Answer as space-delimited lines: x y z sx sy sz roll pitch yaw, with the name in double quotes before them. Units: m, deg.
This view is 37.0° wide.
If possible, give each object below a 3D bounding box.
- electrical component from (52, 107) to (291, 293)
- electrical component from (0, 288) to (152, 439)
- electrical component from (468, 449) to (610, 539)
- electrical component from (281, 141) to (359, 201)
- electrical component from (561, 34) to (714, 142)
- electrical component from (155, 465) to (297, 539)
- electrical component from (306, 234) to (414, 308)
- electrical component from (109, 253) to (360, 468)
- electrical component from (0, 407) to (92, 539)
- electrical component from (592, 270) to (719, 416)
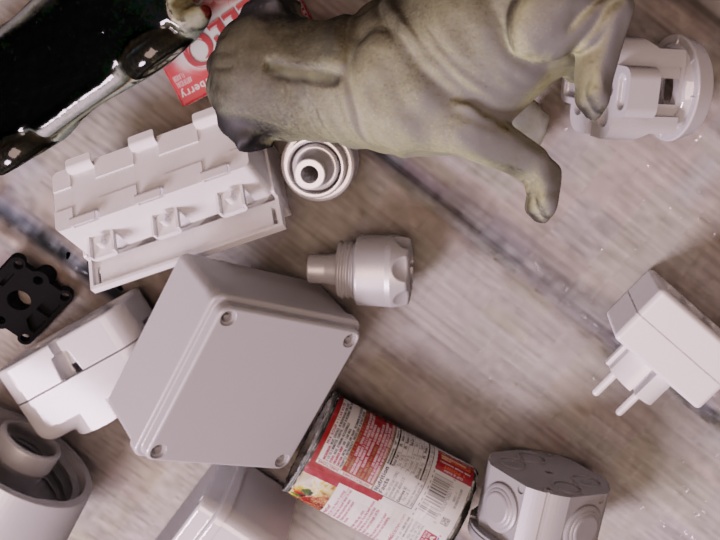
"electrical component" -0.110 -0.045 0.622 0.121 0.063 0.078 -18 62 11
"electrical component" -0.165 0.062 0.668 0.095 0.053 0.059 -28 100 13
"electrical component" 0.108 0.144 0.647 0.080 0.080 0.051 12 100 3
"electrical component" -0.024 -0.060 0.615 0.043 0.062 0.043 2 105 6
"electrical component" 0.152 -0.099 0.581 0.057 0.078 0.058 -1 106 -15
"electrical component" -0.097 0.181 0.680 0.057 0.078 0.113 35 106 -7
"electrical component" 0.000 0.000 0.638 0.062 0.043 0.043 2 105 8
"electrical component" -0.073 0.056 0.628 0.109 0.056 0.108 14 112 -42
"electrical component" -0.219 0.128 0.667 0.108 0.108 0.060 34 100 -3
"electrical component" 0.171 0.053 0.631 0.066 0.047 0.076 40 106 -5
